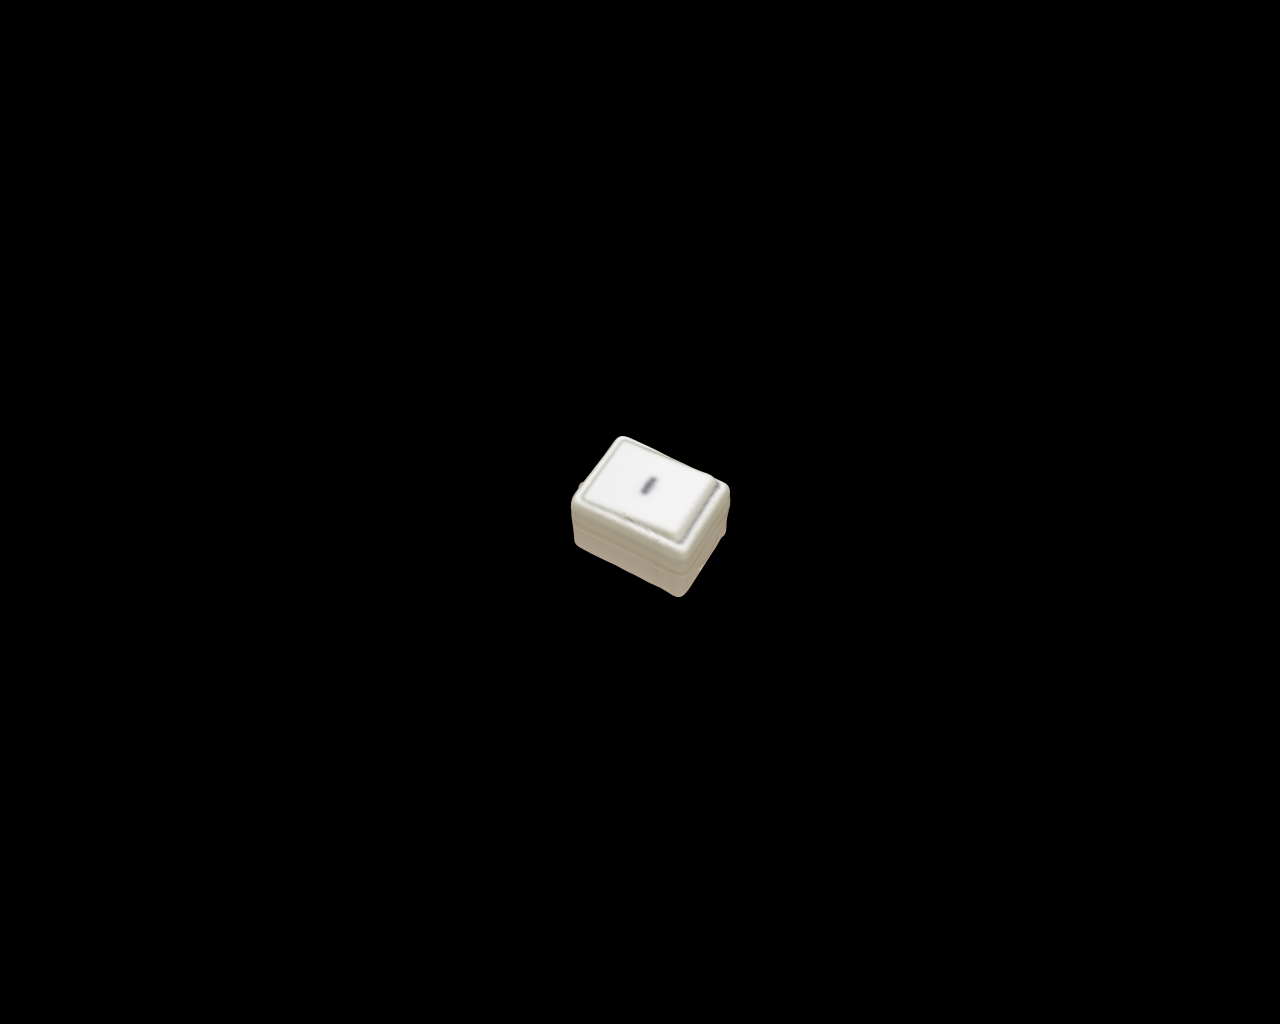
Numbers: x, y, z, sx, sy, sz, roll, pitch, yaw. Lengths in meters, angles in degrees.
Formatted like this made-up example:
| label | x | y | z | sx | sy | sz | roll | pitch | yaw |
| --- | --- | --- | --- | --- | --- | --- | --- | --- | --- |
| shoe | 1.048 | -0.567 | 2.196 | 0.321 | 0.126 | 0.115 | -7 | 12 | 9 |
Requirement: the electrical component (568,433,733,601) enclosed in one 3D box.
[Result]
| label | x | y | z | sx | sy | sz | roll | pitch | yaw |
| --- | --- | --- | --- | --- | --- | --- | --- | --- | --- |
| electrical component | 0.001 | -0.003 | 0.650 | 0.096 | 0.062 | 0.061 | 26 | -30 | 17 |
